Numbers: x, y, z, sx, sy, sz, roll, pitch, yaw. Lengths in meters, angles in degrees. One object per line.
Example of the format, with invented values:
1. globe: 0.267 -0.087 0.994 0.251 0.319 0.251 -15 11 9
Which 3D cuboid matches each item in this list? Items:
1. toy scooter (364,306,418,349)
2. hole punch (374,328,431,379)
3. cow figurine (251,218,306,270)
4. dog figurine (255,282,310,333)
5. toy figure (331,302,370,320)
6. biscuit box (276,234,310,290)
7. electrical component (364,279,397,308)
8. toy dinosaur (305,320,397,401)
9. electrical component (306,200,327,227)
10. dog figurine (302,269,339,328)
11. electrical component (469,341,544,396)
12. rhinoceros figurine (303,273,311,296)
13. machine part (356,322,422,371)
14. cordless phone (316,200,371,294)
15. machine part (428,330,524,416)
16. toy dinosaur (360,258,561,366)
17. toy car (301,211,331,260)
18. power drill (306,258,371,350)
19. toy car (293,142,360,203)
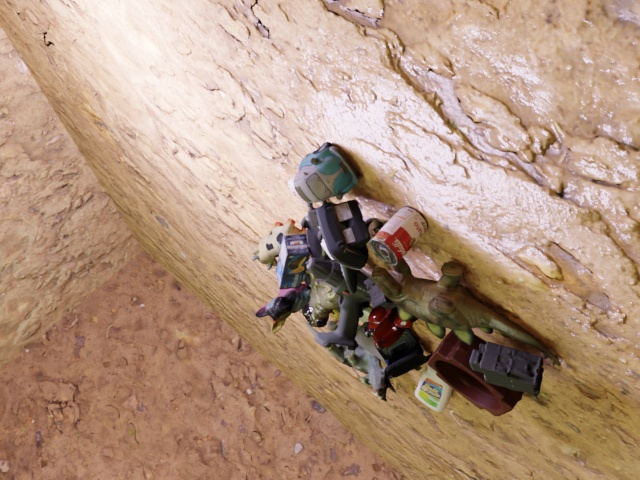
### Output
1. toy scooter: 0.166 0.222 1.372 0.075 0.135 0.184 48 159 -12
2. hole punch: 0.219 0.303 1.441 0.092 0.142 0.115 62 -173 34
3. cow figurine: -0.117 0.015 1.500 0.085 0.127 0.195 35 161 -22
4. dog figurine: -0.101 0.194 1.685 0.108 0.219 0.191 48 157 3
5. toy figure: 0.072 0.176 1.532 0.089 0.082 0.180 61 160 -7
6. biscuit box: -0.073 0.060 1.401 0.202 0.063 0.059 107 154 -59
7. electrical component: 0.164 0.123 1.271 0.048 0.119 0.075 -36 58 37
8. toy dinosaur: 0.116 0.381 1.781 0.405 0.131 0.192 24 150 54
9. electrical component: 0.003 -0.055 1.268 0.063 0.021 0.093 -10 109 21
10. dog figurine: 0.028 0.171 1.450 0.172 0.121 0.190 -139 45 -56
11. electrical component: 0.366 0.251 1.057 0.134 0.058 0.114 11 155 30
12. rhinoceros figurine: -0.053 0.084 1.597 0.190 0.073 0.112 43 159 3
13. machine part: 0.188 0.310 1.563 0.243 0.079 0.079 32 155 32
14. cordless phone: 0.054 0.018 1.127 0.184 0.089 0.147 78 176 -53
15. machine part: 0.355 0.298 1.218 0.202 0.087 0.200 35 161 16
16. toy dinosaur: 0.258 0.131 1.103 0.472 0.105 0.198 25 159 31
17. toy car: -0.003 -0.004 1.378 0.074 0.056 0.201 38 155 24
18. power drill: 0.049 0.158 1.319 0.232 0.207 0.086 13 -177 -20
19. toy car: -0.004 -0.126 1.104 0.109 0.103 0.162 54 154 -18
